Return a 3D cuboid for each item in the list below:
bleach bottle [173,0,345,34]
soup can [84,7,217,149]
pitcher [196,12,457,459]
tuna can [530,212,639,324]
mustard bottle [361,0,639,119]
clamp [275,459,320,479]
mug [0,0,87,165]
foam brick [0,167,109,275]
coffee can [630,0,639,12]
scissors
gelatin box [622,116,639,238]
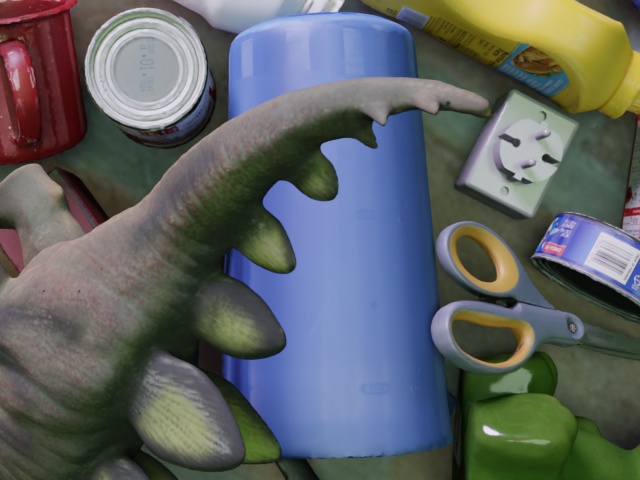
[{"bbox_3d":[-0.094,-0.206,0.635,0.251,0.068,0.102,32,89,-5],"label":"bleach bottle"},{"bbox_3d":[-0.095,-0.090,0.613,0.068,0.102,0.068,0,90,-4],"label":"soup can"},{"bbox_3d":[-0.004,0.001,0.603,0.145,0.149,0.243,-3,86,15],"label":"pitcher"},{"bbox_3d":[0.172,0.018,0.637,0.086,0.086,0.034,30,86,-3],"label":"tuna can"},{"bbox_3d":[0.119,-0.124,0.629,0.191,0.096,0.058,28,87,-3],"label":"mustard bottle"},{"bbox_3d":[0.017,0.201,0.650,0.171,0.039,0.120,19,93,-9],"label":"clamp"},{"bbox_3d":[-0.173,-0.089,0.598,0.093,0.117,0.081,-15,115,-23],"label":"mug"},{"bbox_3d":[-0.153,-0.005,0.622,0.051,0.078,0.053,-35,89,-3],"label":"foam brick"},{"bbox_3d":[0.225,-0.176,0.633,0.103,0.103,0.140,-42,92,-3],"label":"coffee can"},{"bbox_3d":[0.134,0.035,0.626,0.201,0.016,0.096,-2,72,-42],"label":"scissors"},{"bbox_3d":[0.214,-0.038,0.646,0.030,0.073,0.089,9,89,-4],"label":"gelatin box"}]
